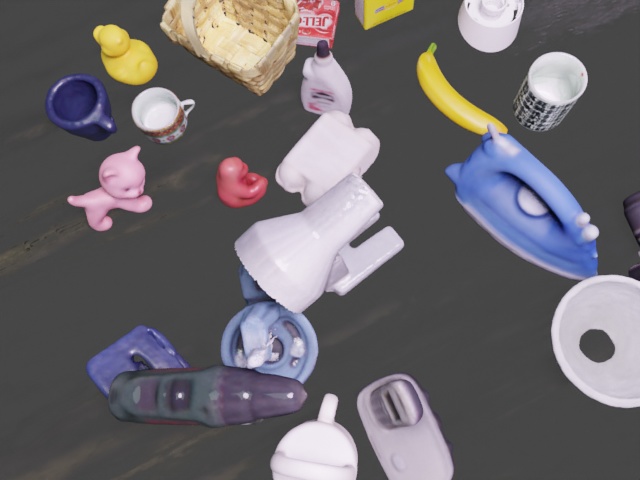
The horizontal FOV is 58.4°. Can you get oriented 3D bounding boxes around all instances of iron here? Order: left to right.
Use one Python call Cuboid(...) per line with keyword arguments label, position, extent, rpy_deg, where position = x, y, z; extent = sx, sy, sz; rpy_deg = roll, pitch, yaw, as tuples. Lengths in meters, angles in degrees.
Cuboid(label="iron", position=(0.298, -0.051, 0.776), extent=(0.119, 0.141, 0.258), rpy_deg=(-42, 76, -8))

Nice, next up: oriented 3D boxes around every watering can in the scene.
Cuboid(label="watering can", position=(-0.005, 0.274, 0.673), extent=(0.101, 0.194, 0.173), rpy_deg=(-10, 74, 1))

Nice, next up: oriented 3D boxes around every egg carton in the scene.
Cuboid(label="egg carton", position=(0.013, -0.116, 0.847), extent=(0.107, 0.069, 0.150), rpy_deg=(36, 79, 12))

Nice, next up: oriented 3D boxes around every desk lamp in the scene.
Cuboid(label="desk lamp", position=(0.007, 0.003, 0.739), extent=(0.203, 0.213, 0.118), rpy_deg=(-38, 75, -7))

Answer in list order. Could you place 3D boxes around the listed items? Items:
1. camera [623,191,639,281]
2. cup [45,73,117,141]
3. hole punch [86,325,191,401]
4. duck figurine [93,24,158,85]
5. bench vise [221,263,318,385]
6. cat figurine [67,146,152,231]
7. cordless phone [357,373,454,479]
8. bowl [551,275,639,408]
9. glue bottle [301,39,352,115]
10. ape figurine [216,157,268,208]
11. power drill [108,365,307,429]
Cuboid(label="camera", position=(0.488, -0.012, 0.775), extent=(0.143, 0.101, 0.137), rpy_deg=(-17, 74, -2))
Cuboid(label="cup", position=(-0.343, -0.185, 0.873), extent=(0.117, 0.095, 0.092), rpy_deg=(34, 79, 12))
Cuboid(label="hole punch", position=(-0.240, 0.174, 0.768), extent=(0.108, 0.091, 0.101), rpy_deg=(42, 81, 13))
Cuboid(label="duck figurine", position=(-0.313, -0.301, 0.909), extent=(0.104, 0.086, 0.077), rpy_deg=(34, 79, 12))
Cuboid(label="bench vise", position=(-0.082, 0.102, 0.713), extent=(0.121, 0.220, 0.207), rpy_deg=(-28, 74, -5))
Cuboid(label="cat figurine", position=(-0.301, -0.078, 0.829), extent=(0.128, 0.118, 0.067), rpy_deg=(-28, 74, -5))
Cuboid(label="cordless phone", position=(0.106, 0.232, 0.684), extent=(0.094, 0.185, 0.147), rpy_deg=(-27, 74, -4))
Cuboid(label="bowl", position=(0.378, 0.134, 0.754), extent=(0.167, 0.075, 0.167), rpy_deg=(-1, 74, 3))
Cuboid(label="glue bottle", position=(0.007, -0.235, 0.827), extent=(0.078, 0.173, 0.037), rpy_deg=(10, 75, 6))
Cuboid(label="ape figurine", position=(-0.121, -0.090, 0.836), extent=(0.076, 0.092, 0.077), rpy_deg=(-39, 76, -8))
Cuboid(label="power drill", position=(-0.122, 0.189, 0.696), extent=(0.229, 0.208, 0.075), rpy_deg=(-2, 74, 3))
